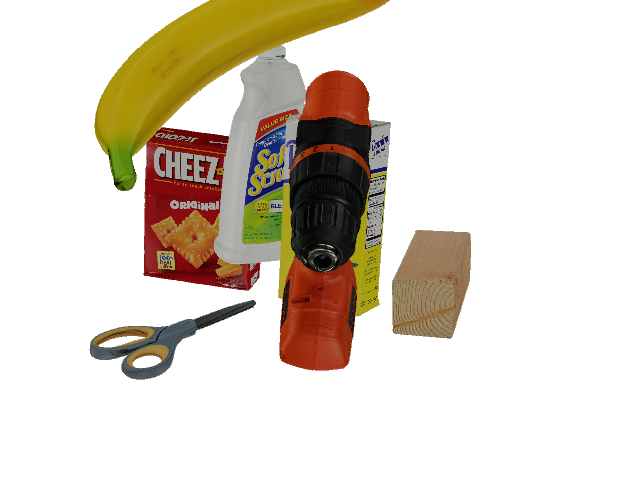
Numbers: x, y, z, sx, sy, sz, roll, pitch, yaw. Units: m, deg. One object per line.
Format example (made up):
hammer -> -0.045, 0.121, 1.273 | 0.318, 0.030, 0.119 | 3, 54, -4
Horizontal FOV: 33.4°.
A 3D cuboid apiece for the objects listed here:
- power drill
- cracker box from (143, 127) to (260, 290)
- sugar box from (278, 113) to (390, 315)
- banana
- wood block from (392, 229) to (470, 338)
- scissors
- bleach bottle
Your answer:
power drill -> 0.004, 0.002, 0.740 | 0.057, 0.188, 0.184 | 7, 42, 1
cracker box -> -0.168, -0.043, 1.542 | 0.164, 0.214, 0.072 | 9, 22, 10
sugar box -> 0.011, -0.026, 0.989 | 0.093, 0.176, 0.048 | 10, 18, 30
banana -> -0.048, -0.096, 0.555 | 0.070, 0.197, 0.037 | 40, -24, 20
wood block -> 0.172, 0.062, 1.627 | 0.091, 0.090, 0.206 | 4, 22, 14
scissors -> -0.142, 0.104, 1.132 | 0.201, 0.016, 0.096 | -10, 31, -26
bleach bottle -> -0.068, -0.103, 1.216 | 0.102, 0.251, 0.068 | -6, 21, -24
